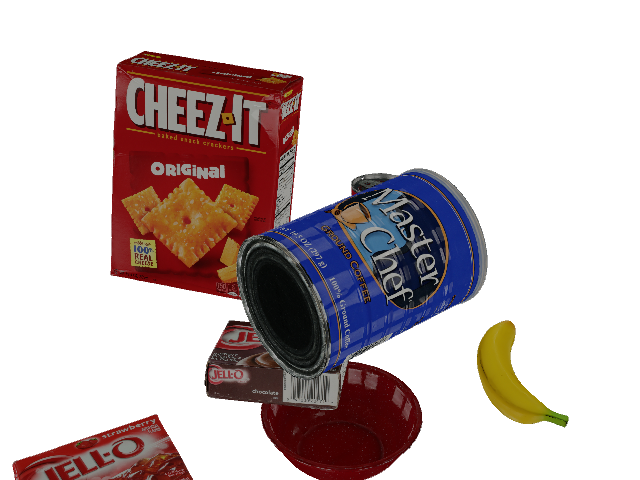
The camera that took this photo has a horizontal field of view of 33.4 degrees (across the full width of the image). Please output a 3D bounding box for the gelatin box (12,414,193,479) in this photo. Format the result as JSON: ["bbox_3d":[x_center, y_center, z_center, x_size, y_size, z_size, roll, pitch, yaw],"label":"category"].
[{"bbox_3d":[-0.121,0.139,0.599,0.089,0.030,0.073,-16,28,-20],"label":"gelatin box"}]

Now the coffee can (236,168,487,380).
[{"bbox_3d":[0.028,0.021,0.730,0.140,0.103,0.103,-24,12,-30],"label":"coffee can"}]

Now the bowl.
[{"bbox_3d":[0.021,0.193,1.078,0.162,0.055,0.162,0,33,0],"label":"bowl"}]

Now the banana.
[{"bbox_3d":[0.206,0.146,1.174,0.069,0.037,0.198,11,27,-15],"label":"banana"}]

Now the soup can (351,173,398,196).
[{"bbox_3d":[0.065,-0.014,1.161,0.068,0.102,0.068,1,25,-1],"label":"soup can"}]

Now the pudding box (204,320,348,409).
[{"bbox_3d":[-0.034,0.104,0.910,0.113,0.039,0.090,6,20,5],"label":"pudding box"}]

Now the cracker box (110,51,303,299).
[{"bbox_3d":[-0.111,-0.058,1.012,0.164,0.214,0.072,11,23,12],"label":"cracker box"}]
